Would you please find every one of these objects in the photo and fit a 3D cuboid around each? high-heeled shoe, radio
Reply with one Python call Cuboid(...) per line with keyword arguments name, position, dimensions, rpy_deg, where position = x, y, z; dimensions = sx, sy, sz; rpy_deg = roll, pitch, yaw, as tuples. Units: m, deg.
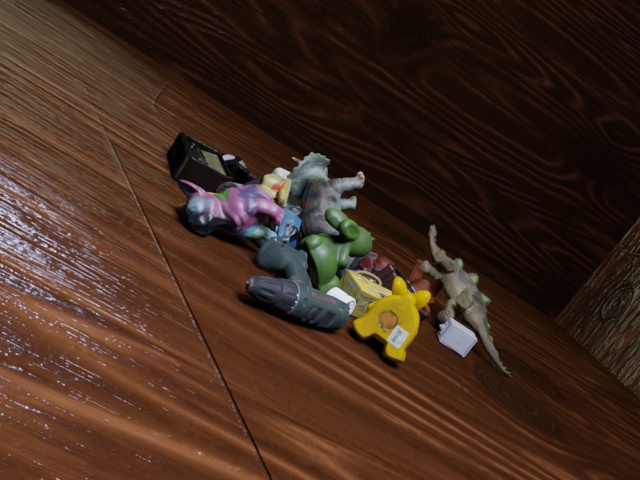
Cuboid(name="high-heeled shoe", position=(-0.220, -0.151, 1.483), dimensions=(0.249, 0.086, 0.145), rpy_deg=(23, 32, -10))
Cuboid(name="radio", position=(-0.308, -0.190, 1.363), dimensions=(0.131, 0.073, 0.230), rpy_deg=(28, 12, -29))

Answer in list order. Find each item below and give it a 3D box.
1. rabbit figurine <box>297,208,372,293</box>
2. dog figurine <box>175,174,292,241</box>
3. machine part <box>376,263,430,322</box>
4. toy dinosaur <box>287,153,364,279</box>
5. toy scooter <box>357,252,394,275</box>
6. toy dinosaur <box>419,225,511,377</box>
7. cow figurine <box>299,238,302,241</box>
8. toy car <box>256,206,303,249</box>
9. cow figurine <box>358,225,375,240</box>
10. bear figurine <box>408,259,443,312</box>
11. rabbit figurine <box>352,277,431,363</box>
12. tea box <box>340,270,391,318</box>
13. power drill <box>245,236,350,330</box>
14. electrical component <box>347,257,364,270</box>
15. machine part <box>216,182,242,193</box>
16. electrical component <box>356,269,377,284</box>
Cuboid(name="rabbit figurine", position=(0.037, 0.009, 1.182), dimensions=(0.170, 0.158, 0.121), rpy_deg=(-23, 38, -25))
Cuboid(name="dog figurine", position=(-0.177, -0.076, 1.088), dimensions=(0.219, 0.108, 0.191), rpy_deg=(16, 47, -9))
Cuboid(name="machine part", position=(0.213, 0.142, 1.391), dimensions=(0.179, 0.056, 0.179), rpy_deg=(50, 14, -17))
Cuboid(name="toy dinosaur", position=(0.010, -0.055, 1.315), dimensions=(0.192, 0.131, 0.405), rpy_deg=(3, 63, -10))
Cuboid(name="toy scooter", position=(0.146, 0.079, 1.505), dimensions=(0.184, 0.075, 0.135), rpy_deg=(24, 13, -18))
Cuboid(name="toy dinosaur", position=(0.411, 0.171, 1.517), dimensions=(0.198, 0.105, 0.471), rpy_deg=(-1, 66, -51))
Cuboid(name="cow figurine", position=(-0.005, -0.003, 1.465), dimensions=(0.167, 0.068, 0.098), rpy_deg=(28, 19, -22))
Cuboid(name="toy car", position=(-0.097, -0.015, 1.217), dimensions=(0.103, 0.109, 0.162), rpy_deg=(11, 27, 1))
Cuboid(name="cow figurine", position=(0.102, -0.002, 1.628), dimensions=(0.127, 0.085, 0.195), rpy_deg=(17, -8, 4))
Cuboid(name="bear figurine", position=(0.297, 0.137, 1.570), dimensions=(0.120, 0.132, 0.196), rpy_deg=(32, 6, 14))
Cuboid(name="rabbit figurine", position=(0.150, 0.158, 1.107), dimensions=(0.122, 0.162, 0.173), rpy_deg=(25, -8, 16))
Cuboid(name="tea box", position=(0.123, 0.144, 1.219), dimensions=(0.169, 0.068, 0.098), rpy_deg=(28, 13, -29))
Cuboid(name="power drill", position=(-0.057, 0.074, 0.997), dimensions=(0.232, 0.086, 0.207), rpy_deg=(28, 10, -31))
Cuboid(name="electrical component", position=(0.078, 0.038, 1.389), dimensions=(0.075, 0.119, 0.048), rpy_deg=(38, 12, 7))
Cuboid(name="machine part", position=(-0.181, -0.095, 1.322), dimensions=(0.079, 0.079, 0.243), rpy_deg=(39, 13, 21))
Cuboid(name="electrical component", position=(0.120, 0.113, 1.390), dimensions=(0.078, 0.045, 0.102), rpy_deg=(21, 11, 3))
